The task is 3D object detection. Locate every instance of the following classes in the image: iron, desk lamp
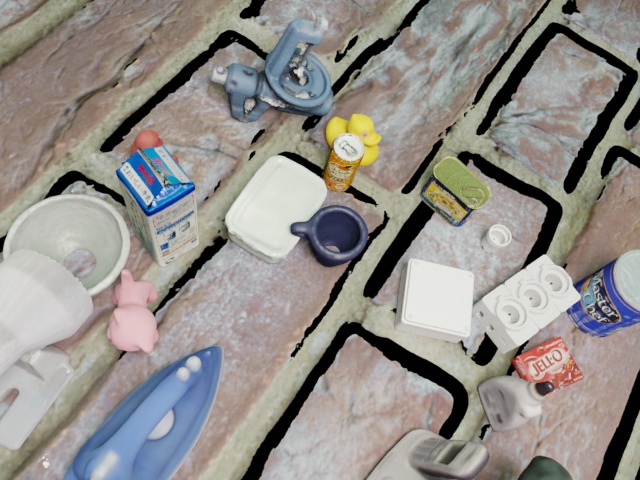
[{"bbox_3d":[-0.207,0.222,0.729,0.118,0.141,0.259,34,65,6],"label":"iron"},{"bbox_3d":[-0.370,0.136,0.698,0.118,0.213,0.203,27,64,3],"label":"desk lamp"}]

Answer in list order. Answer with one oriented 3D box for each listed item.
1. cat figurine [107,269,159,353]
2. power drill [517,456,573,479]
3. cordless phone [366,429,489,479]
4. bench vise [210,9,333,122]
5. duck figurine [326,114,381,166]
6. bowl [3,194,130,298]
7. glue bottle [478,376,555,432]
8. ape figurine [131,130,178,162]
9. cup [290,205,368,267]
[{"bbox_3d":[-0.259,0.102,0.787,0.067,0.117,0.127,-7,68,-13],"label":"cat figurine"},{"bbox_3d":[0.209,0.369,0.703,0.075,0.208,0.230,44,66,10],"label":"power drill"},{"bbox_3d":[0.134,0.309,0.729,0.094,0.185,0.148,43,66,10],"label":"cordless phone"},{"bbox_3d":[-0.067,-0.271,0.931,0.208,0.219,0.121,-17,70,-17],"label":"bench vise"},{"bbox_3d":[0.061,-0.186,0.991,0.104,0.086,0.078,37,65,7],"label":"duck figurine"},{"bbox_3d":[-0.357,0.022,0.829,0.167,0.074,0.167,4,66,-8],"label":"bowl"},{"bbox_3d":[0.279,0.221,0.801,0.037,0.173,0.078,-10,68,-14],"label":"glue bottle"},{"bbox_3d":[-0.268,-0.140,0.907,0.076,0.092,0.077,-36,76,-22],"label":"ape figurine"},{"bbox_3d":[0.008,0.003,0.892,0.118,0.095,0.091,7,65,-7],"label":"cup"}]
